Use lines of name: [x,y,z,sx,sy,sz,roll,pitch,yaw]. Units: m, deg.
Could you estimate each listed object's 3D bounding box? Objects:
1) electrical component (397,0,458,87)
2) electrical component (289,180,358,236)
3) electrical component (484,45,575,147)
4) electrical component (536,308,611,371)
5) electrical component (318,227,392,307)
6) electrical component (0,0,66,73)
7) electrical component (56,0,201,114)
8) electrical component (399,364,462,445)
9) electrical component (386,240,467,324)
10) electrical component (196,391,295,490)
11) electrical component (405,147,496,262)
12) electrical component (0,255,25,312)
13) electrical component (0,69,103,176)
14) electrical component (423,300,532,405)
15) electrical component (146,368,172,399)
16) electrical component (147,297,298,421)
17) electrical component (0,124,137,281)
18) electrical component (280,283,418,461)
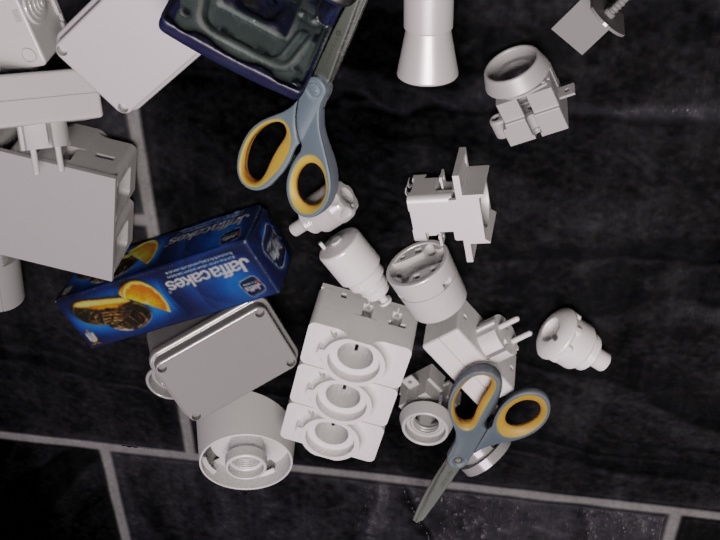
electrical component: [0.048,-0.167,0.754,0.044,0.044,0.065,4,124,8]
electrical component: [-0.033,-0.046,0.870,0.061,0.035,0.035,-31,116,33]
electrical component: [0.118,-0.126,0.769,0.066,0.048,0.055,-16,130,23]
electrical component: [0.183,0.064,0.906,0.062,0.048,0.048,30,128,-21]
electrical component: [0.000,0.000,0.895,0.040,0.040,0.078,-25,119,27]
electrical component: [-0.276,-0.192,0.795,0.100,0.048,0.099,-5,126,16]
electrical component: [-0.155,-0.176,0.778,0.113,0.057,0.078,-32,115,31]
electrical component: [0.062,0.124,0.970,0.048,0.055,0.066,-31,116,30]
electrical component: [0.056,0.011,0.883,0.055,0.055,0.047,-16,126,23]
electrical component: [-0.112,0.167,1.050,0.099,0.064,0.099,-2,134,-2]
electrical component: [0.071,-0.050,0.840,0.064,0.042,0.081,-2,126,15]
electrical component: [-0.324,-0.007,0.955,0.043,0.043,0.081,10,129,4]
electrical component: [-0.240,-0.110,0.812,0.047,0.083,0.075,8,107,59]
electrical component: [0.110,0.062,0.917,0.076,0.047,0.083,-29,117,29]
electrical component: [-0.173,0.090,0.998,0.040,0.046,0.040,6,129,7]
electrical component: [-0.120,0.068,0.934,0.113,0.057,0.078,-29,121,-1]
electrical component: [-0.283,-0.070,0.886,0.186,0.060,0.105,14,129,1]
electrical component: [-0.011,0.097,0.959,0.089,0.061,0.150,16,129,-1]
